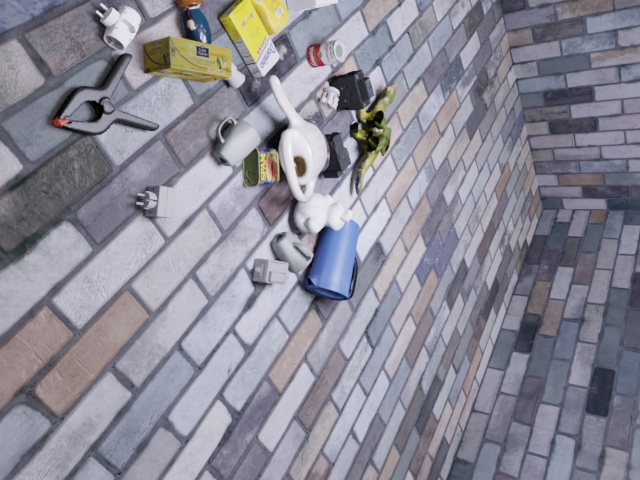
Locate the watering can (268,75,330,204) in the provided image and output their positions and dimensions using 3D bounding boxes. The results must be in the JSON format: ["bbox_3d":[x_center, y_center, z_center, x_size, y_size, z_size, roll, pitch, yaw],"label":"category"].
[{"bbox_3d":[-0.057,-0.276,1.391,0.228,0.104,0.343,-49,131,-64],"label":"watering can"}]

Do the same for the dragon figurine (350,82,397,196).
[{"bbox_3d":[0.201,-0.347,1.777,0.243,0.122,0.409,4,98,-61],"label":"dragon figurine"}]

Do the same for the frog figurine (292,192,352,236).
[{"bbox_3d":[0.004,-0.074,1.474,0.140,0.159,0.120,-50,128,-38],"label":"frog figurine"}]
